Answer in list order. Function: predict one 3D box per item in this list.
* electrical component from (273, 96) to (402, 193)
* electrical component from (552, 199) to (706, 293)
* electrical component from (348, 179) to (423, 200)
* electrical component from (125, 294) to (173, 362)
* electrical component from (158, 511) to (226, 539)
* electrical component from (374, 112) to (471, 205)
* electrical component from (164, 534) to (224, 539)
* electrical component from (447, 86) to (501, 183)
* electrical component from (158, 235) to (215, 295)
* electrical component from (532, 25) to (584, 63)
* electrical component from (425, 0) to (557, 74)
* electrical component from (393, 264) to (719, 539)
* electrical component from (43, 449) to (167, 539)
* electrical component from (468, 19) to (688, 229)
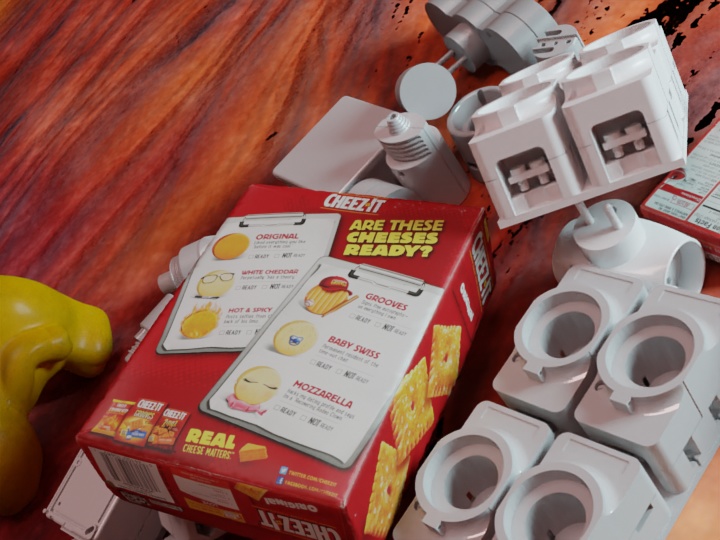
[{"bbox_3d":[-0.004,-0.080,0.828,0.099,0.048,0.100,-48,39,-12],"label":"electrical component"},{"bbox_3d":[0.147,-0.014,0.617,0.077,0.079,0.043,15,63,45],"label":"electrical component"},{"bbox_3d":[0.000,0.000,0.742,0.138,0.052,0.074,-50,39,-14],"label":"electrical component"},{"bbox_3d":[-0.152,0.054,0.818,0.078,0.040,0.040,-49,39,-13],"label":"electrical component"},{"bbox_3d":[-0.093,0.122,0.672,0.083,0.047,0.076,-24,29,-30],"label":"electrical component"},{"bbox_3d":[0.042,-0.081,0.766,0.043,0.081,0.043,-22,41,20],"label":"electrical component"},{"bbox_3d":[-0.092,0.178,0.652,0.061,0.035,0.035,13,61,42],"label":"electrical component"},{"bbox_3d":[0.094,-0.098,0.769,0.055,0.047,0.055,-22,41,20],"label":"electrical component"},{"bbox_3d":[-0.131,0.001,0.852,0.062,0.043,0.043,-23,41,20],"label":"electrical component"},{"bbox_3d":[0.149,-0.148,0.777,0.040,0.046,0.040,-22,41,20],"label":"electrical component"},{"bbox_3d":[0.092,-0.182,0.852,0.074,0.052,0.138,-42,38,-5],"label":"electrical component"},{"bbox_3d":[0.112,0.090,0.557,0.105,0.060,0.186,17,64,46],"label":"electrical component"},{"bbox_3d":[-0.157,0.150,0.714,0.062,0.061,0.096,11,67,44],"label":"electrical component"},{"bbox_3d":[0.138,-0.097,0.657,0.105,0.060,0.186,-19,13,23],"label":"electrical component"}]
